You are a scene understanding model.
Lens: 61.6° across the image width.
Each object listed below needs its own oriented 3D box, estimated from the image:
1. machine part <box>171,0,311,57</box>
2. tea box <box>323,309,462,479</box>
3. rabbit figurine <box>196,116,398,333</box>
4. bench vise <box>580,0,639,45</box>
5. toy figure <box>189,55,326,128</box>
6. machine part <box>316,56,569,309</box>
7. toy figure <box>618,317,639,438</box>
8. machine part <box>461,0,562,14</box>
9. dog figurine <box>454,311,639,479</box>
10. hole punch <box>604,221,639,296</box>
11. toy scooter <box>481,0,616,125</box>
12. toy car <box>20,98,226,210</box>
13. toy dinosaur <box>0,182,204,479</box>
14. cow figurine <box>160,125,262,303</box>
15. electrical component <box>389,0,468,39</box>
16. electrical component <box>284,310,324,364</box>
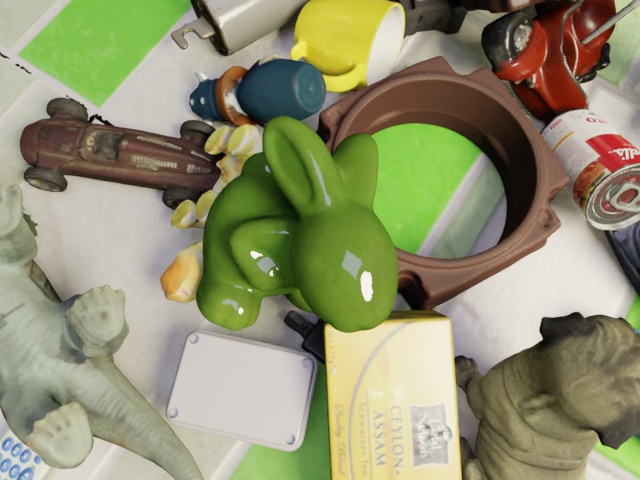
[{"bbox_3d":[-0.047,-0.266,0.564,0.243,0.079,0.079,-33,76,-9],"label":"machine part"},{"bbox_3d":[0.053,0.142,0.418,0.098,0.068,0.169,-5,88,0],"label":"tea box"},{"bbox_3d":[-0.001,-0.001,0.385,0.121,0.170,0.159,4,99,-35],"label":"rabbit figurine"},{"bbox_3d":[0.355,-0.146,0.461,0.240,0.129,0.224,36,43,-14],"label":"bench vise"},{"bbox_3d":[-0.065,-0.136,0.515,0.155,0.057,0.064,6,77,40],"label":"toy figure"},{"bbox_3d":[0.100,-0.053,0.493,0.201,0.087,0.201,-26,74,-10],"label":"machine part"},{"bbox_3d":[0.294,0.141,0.430,0.082,0.089,0.180,-43,80,-4],"label":"toy figure"},{"bbox_3d":[0.212,-0.262,0.490,0.179,0.056,0.179,-17,30,10],"label":"machine part"},{"bbox_3d":[0.162,0.146,0.376,0.121,0.190,0.172,-8,74,-3],"label":"dog figurine"},{"bbox_3d":[0.334,0.012,0.476,0.142,0.092,0.115,-30,112,0],"label":"hole punch"},{"bbox_3d":[0.241,-0.180,0.535,0.184,0.075,0.135,-38,106,-26],"label":"toy scooter"},{"bbox_3d":[-0.190,-0.083,0.520,0.202,0.053,0.089,10,70,4],"label":"toy car"},{"bbox_3d":[-0.234,0.066,0.428,0.131,0.192,0.404,-35,91,-25],"label":"toy dinosaur"},{"bbox_3d":[-0.077,-0.013,0.486,0.068,0.098,0.167,4,68,48],"label":"cow figurine"},{"bbox_3d":[0.112,-0.282,0.586,0.075,0.047,0.119,-5,74,-2],"label":"electrical component"},{"bbox_3d":[0.017,0.082,0.483,0.094,0.021,0.063,35,75,11],"label":"electrical component"}]
